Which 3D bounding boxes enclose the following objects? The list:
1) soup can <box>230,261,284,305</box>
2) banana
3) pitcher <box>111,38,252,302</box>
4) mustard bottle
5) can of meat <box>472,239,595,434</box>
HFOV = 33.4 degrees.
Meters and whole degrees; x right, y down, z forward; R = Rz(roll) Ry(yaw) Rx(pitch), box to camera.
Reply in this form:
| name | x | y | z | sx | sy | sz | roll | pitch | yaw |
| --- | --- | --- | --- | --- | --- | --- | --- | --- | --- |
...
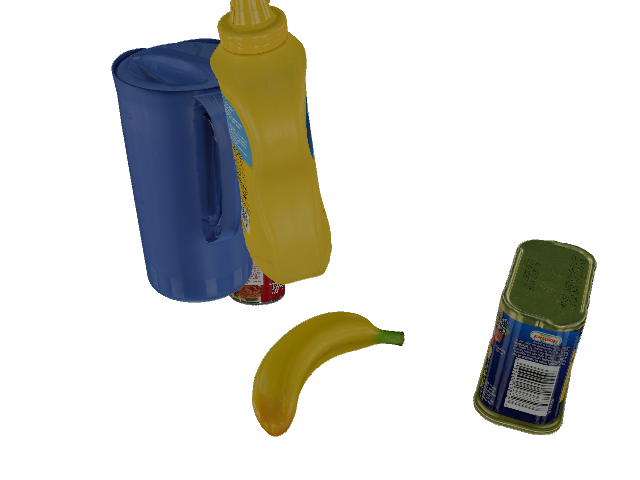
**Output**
| name | x | y | z | sx | sy | sz | roll | pitch | yaw |
| --- | --- | --- | --- | --- | --- | --- | --- | --- | --- |
| soup can | -0.075 | 0.016 | 1.259 | 0.068 | 0.102 | 0.068 | 1 | 23 | -1 |
| banana | -0.007 | 0.094 | 0.840 | 0.070 | 0.037 | 0.197 | 11 | 23 | 30 |
| pitcher | -0.120 | -0.060 | 1.028 | 0.145 | 0.243 | 0.149 | 8 | 32 | 15 |
| mustard bottle | -0.033 | -0.072 | 0.674 | 0.058 | 0.191 | 0.096 | -13 | 39 | -5 |
| can of meat | 0.138 | 0.058 | 0.681 | 0.057 | 0.084 | 0.102 | 14 | 33 | 12 |
